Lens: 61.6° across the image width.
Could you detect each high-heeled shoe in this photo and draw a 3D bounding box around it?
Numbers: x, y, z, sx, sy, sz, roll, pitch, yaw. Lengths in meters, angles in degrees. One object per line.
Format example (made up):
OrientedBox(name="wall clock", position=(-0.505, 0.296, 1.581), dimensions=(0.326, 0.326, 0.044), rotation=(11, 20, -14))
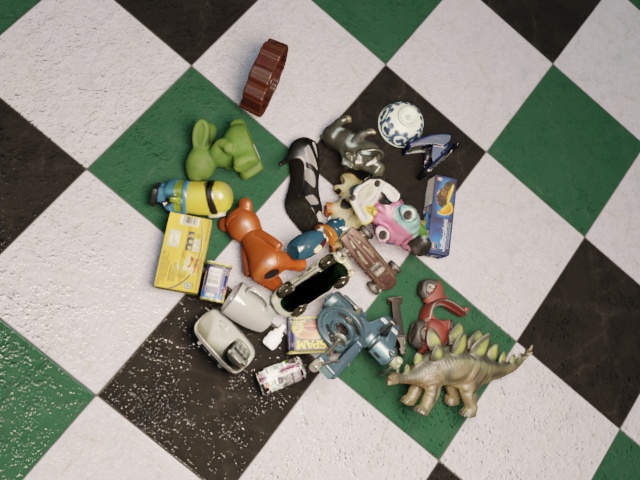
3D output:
OrientedBox(name="high-heeled shoe", position=(-0.019, -0.122, 1.299), dimensions=(0.145, 0.086, 0.248), rotation=(-36, 109, -45))

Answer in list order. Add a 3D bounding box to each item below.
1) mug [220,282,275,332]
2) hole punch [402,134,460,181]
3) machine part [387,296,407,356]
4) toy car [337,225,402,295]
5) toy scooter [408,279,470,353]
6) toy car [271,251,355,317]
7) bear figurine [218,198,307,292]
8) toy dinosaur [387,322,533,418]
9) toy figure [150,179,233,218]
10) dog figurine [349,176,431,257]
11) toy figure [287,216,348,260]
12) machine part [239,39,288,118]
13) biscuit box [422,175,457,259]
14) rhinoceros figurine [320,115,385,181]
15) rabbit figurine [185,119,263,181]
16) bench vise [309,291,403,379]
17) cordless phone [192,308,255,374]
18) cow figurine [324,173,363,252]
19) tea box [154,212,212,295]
OrientedBox(name="mug", position=(-0.149, 0.149, 1.197), dimensions=(0.107, 0.109, 0.081), rotation=(39, 33, -15))
OrientedBox(name="hole punch", position=(0.271, -0.220, 1.333), dimensions=(0.116, 0.142, 0.092), rotation=(-38, 86, -3))
OrientedBox(name="machine part", position=(0.186, 0.203, 1.272), dimensions=(0.039, 0.084, 0.139), rotation=(-9, 73, 11))
OrientedBox(name="toy car", position=(0.118, 0.049, 1.246), dimensions=(0.089, 0.053, 0.202), rotation=(-41, 125, 0))
OrientedBox(name="toy scooter", position=(0.291, 0.191, 1.292), dimensions=(0.135, 0.075, 0.184), rotation=(17, 73, -10))
OrientedBox(name="toy car", position=(-0.017, 0.100, 1.200), dimensions=(0.202, 0.056, 0.073), rotation=(-34, 107, 6))
OrientedBox(name="bear figurine", position=(-0.140, 0.009, 1.227), dimensions=(0.120, 0.132, 0.196), rotation=(-44, 57, 18))
OrientedBox(name="toy dinosaur", position=(0.329, 0.297, 1.232), dimensions=(0.471, 0.105, 0.198), rotation=(9, 95, -35))
OrientedBox(name="toy figure", position=(-0.287, -0.096, 1.208), dimensions=(0.180, 0.089, 0.082), rotation=(10, 57, -4))
OrientedBox(name="dog figurine", position=(0.176, -0.047, 1.244), dimensions=(0.108, 0.219, 0.192), rotation=(-43, 68, 12))
OrientedBox(name="toy figure", position=(-0.003, -0.005, 1.194), dimensions=(0.154, 0.057, 0.064), rotation=(-28, 76, -34))
OrientedBox(name="machine part", position=(-0.130, -0.379, 1.255), dimensions=(0.056, 0.179, 0.179), rotation=(25, 77, -5))
OrientedBox(name="biscuit box", position=(0.294, -0.056, 1.340), dimensions=(0.063, 0.059, 0.202), rotation=(11, 79, -9))
OrientedBox(name="rhinoceros figurine", position=(0.084, -0.218, 1.286), dimensions=(0.112, 0.073, 0.190), rotation=(-36, 65, -28))
OrientedBox(name="rabbit figurine", position=(-0.236, -0.200, 1.231), dimensions=(0.170, 0.121, 0.159), rotation=(-23, 92, 0))
OrientedBox(name="bench vise", position=(0.066, 0.226, 1.153), dimensions=(0.223, 0.129, 0.240), rotation=(52, 41, 2))
OrientedBox(name="cordless phone", position=(-0.206, 0.217, 1.127), dimensions=(0.089, 0.184, 0.146), rotation=(-41, 91, -11))
OrientedBox(name="cow figurine", position=(0.075, -0.067, 1.286), dimensions=(0.127, 0.085, 0.195), rotation=(-5, 80, -9))
OrientedBox(name="tea box", position=(-0.303, 0.032, 1.198), dimensions=(0.098, 0.068, 0.169), rotation=(13, 79, -9))
